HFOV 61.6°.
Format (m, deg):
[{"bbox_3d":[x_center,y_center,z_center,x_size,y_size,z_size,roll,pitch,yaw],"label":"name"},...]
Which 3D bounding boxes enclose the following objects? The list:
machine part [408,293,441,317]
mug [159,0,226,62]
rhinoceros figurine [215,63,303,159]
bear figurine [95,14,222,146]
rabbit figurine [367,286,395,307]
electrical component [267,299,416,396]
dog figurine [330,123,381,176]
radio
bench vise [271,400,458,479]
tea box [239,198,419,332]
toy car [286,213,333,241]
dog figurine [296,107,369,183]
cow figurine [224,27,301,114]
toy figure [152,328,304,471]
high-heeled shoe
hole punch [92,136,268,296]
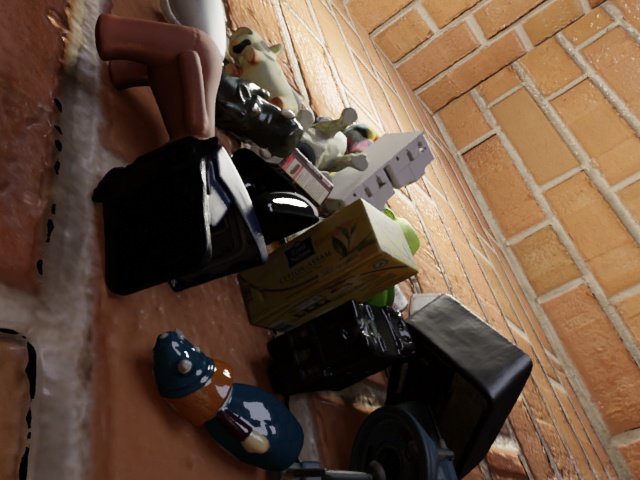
[{"bbox_3d":[0.176,0.170,0.839,0.179,0.056,0.179,-8,90,-76],"label":"machine part"},{"bbox_3d":[-0.179,-0.303,0.763,0.109,0.081,0.107,14,57,-66],"label":"mug"},{"bbox_3d":[-0.104,-0.170,0.665,0.190,0.073,0.112,35,7,7],"label":"rhinoceros figurine"},{"bbox_3d":[-0.155,-0.113,0.552,0.120,0.132,0.195,171,-81,-78],"label":"bear figurine"},{"bbox_3d":[0.063,0.090,0.713,0.159,0.121,0.170,62,7,28],"label":"rabbit figurine"},{"bbox_3d":[0.015,0.115,0.543,0.114,0.134,0.058,20,44,-54],"label":"electrical component"},{"bbox_3d":[0.069,-0.151,1.046,0.191,0.108,0.219,61,22,10],"label":"dog figurine"},{"bbox_3d":[0.148,0.179,0.628,0.131,0.073,0.229,42,-33,33],"label":"radio"},{"bbox_3d":[0.064,0.253,0.507,0.240,0.129,0.224,18,50,-28],"label":"bench vise"},{"bbox_3d":[0.008,0.035,0.588,0.098,0.170,0.068,28,37,-54],"label":"tea box"},{"bbox_3d":[-0.002,-0.002,0.774,0.073,0.056,0.201,58,20,17],"label":"toy car"},{"bbox_3d":[-0.027,-0.151,0.900,0.191,0.172,0.121,-159,-117,-68],"label":"dog figurine"},{"bbox_3d":[-0.093,-0.273,0.898,0.127,0.085,0.195,-5,64,-62],"label":"cow figurine"},{"bbox_3d":[-0.078,0.131,0.431,0.154,0.064,0.058,44,63,-22],"label":"toy figure"},{"bbox_3d":[-0.069,-0.064,0.588,0.145,0.086,0.248,64,-6,5],"label":"high-heeled shoe"},{"bbox_3d":[-0.115,-0.016,0.458,0.092,0.142,0.116,15,61,-57],"label":"hole punch"}]
